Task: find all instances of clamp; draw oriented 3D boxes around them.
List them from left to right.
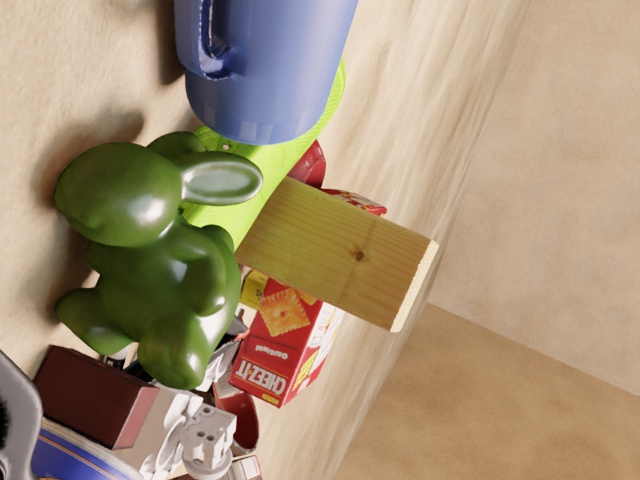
[{"bbox_3d":[-0.216,0.146,0.632,0.164,0.036,0.210,-23,120,-35],"label":"clamp"},{"bbox_3d":[-0.128,0.097,0.898,0.120,0.039,0.171,-48,158,23],"label":"clamp"}]

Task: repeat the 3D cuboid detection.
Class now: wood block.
[{"bbox_3d":[-0.007,0.001,0.977,0.091,0.206,0.090,-66,169,1],"label":"wood block"}]

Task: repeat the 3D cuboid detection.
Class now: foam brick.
[{"bbox_3d":[-0.169,0.117,0.797,0.053,0.078,0.051,51,62,-79],"label":"foam brick"}]

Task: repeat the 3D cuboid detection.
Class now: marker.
[{"bbox_3d":[-0.185,0.134,0.910,0.020,0.020,0.121,-42,154,-64],"label":"marker"}]

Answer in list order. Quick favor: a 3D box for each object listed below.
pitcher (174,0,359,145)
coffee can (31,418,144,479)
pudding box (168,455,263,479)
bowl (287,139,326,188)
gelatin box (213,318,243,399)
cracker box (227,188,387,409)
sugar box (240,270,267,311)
[{"bbox_3d":[-0.037,-0.171,0.708,0.243,0.149,0.145,104,-27,-53],"label":"pitcher"},{"bbox_3d":[-0.204,0.207,0.755,0.140,0.103,0.103,-61,168,-20],"label":"coffee can"},{"bbox_3d":[-0.125,0.267,1.157,0.090,0.113,0.039,42,33,-80],"label":"pudding box"},{"bbox_3d":[-0.037,-0.054,1.115,0.162,0.055,0.162,-62,168,-24],"label":"bowl"},{"bbox_3d":[-0.097,0.120,1.142,0.073,0.030,0.089,-3,77,-76],"label":"gelatin box"},{"bbox_3d":[-0.011,0.052,1.116,0.214,0.072,0.164,-67,169,8],"label":"cracker box"},{"bbox_3d":[-0.017,0.036,1.296,0.176,0.093,0.048,-52,162,-52],"label":"sugar box"}]
